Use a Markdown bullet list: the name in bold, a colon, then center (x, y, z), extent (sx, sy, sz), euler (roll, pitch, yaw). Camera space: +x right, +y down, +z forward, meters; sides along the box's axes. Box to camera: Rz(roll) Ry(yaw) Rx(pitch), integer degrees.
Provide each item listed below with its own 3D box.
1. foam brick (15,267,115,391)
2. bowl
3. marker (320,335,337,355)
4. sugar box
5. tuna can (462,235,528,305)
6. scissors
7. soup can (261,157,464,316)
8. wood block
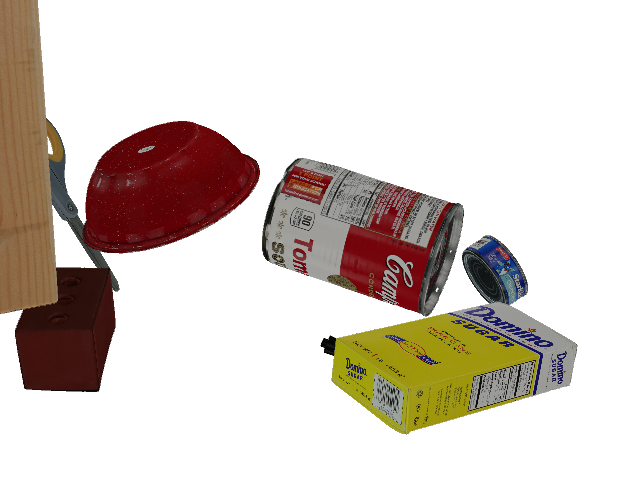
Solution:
- **foam brick**: center (-0.175, 0.061, 0.740), extent (0.053, 0.051, 0.078), euler (0, 31, -2)
- **bowl**: center (-0.135, -0.055, 0.898), extent (0.162, 0.055, 0.162), euler (-16, 28, 9)
- **marker**: center (0.057, 0.125, 1.088), extent (0.121, 0.020, 0.020), euler (20, 4, 11)
- **sugar box**: center (0.107, 0.095, 0.841), extent (0.175, 0.048, 0.093), euler (-12, 28, -33)
- **tuna can**: center (0.207, 0.038, 1.274), extent (0.033, 0.086, 0.086), euler (-32, 8, -13)
- **scissors**: center (-0.255, -0.048, 1.080), extent (0.016, 0.201, 0.096), euler (-24, 28, 27)
- **soup can**: center (0.025, -0.004, 0.626), extent (0.102, 0.068, 0.068), euler (18, 5, 15)
- **wood block**: center (-0.209, -0.066, 0.602), extent (0.090, 0.206, 0.090), euler (-11, 27, -27)
